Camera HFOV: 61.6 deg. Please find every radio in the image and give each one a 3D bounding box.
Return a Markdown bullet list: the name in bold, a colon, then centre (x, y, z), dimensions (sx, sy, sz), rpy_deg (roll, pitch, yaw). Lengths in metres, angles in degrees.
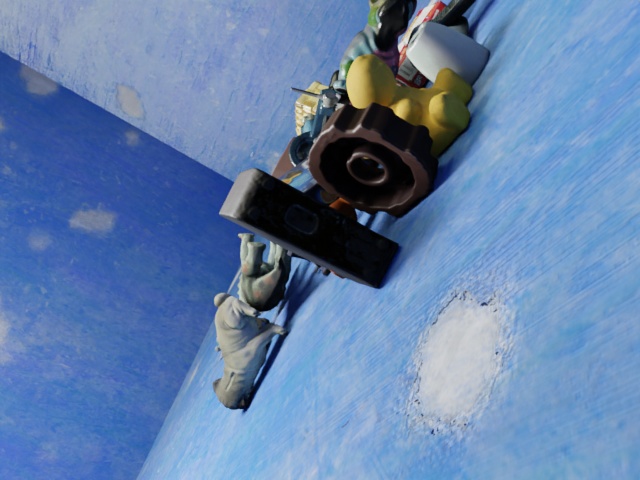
- **radio**: centre (-0.016, -0.014, 0.730), dimensions (0.073, 0.229, 0.131), rpy_deg (-66, 14, -5)

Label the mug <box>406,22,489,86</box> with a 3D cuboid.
- **mug**: centre (0.190, -0.285, 0.809), dimensions (0.081, 0.107, 0.109), rpy_deg (-43, 22, 57)

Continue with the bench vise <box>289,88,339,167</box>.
- **bench vise**: centre (0.004, -0.192, 1.001), dimensions (0.240, 0.129, 0.224), rpy_deg (101, 177, -55)

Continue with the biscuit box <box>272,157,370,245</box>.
- **biscuit box**: centre (-0.015, -0.081, 0.840), dimensions (0.203, 0.059, 0.062), rpy_deg (-37, -36, -12)

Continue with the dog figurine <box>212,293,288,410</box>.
- **dog figurine**: centre (-0.179, 0.223, 1.076), dimensions (0.190, 0.172, 0.121), rpy_deg (-56, -3, -13)

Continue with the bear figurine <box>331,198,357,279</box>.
- **bear figurine**: centre (0.038, -0.051, 0.903), dimensions (0.196, 0.120, 0.132), rpy_deg (-55, 14, 4)

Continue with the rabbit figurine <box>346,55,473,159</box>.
- **rabbit figurine**: centre (0.110, -0.194, 0.769), dimensions (0.162, 0.173, 0.122), rpy_deg (-41, 26, 52)

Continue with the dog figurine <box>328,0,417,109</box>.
- **dog figurine**: centre (0.099, -0.349, 0.987), dimensions (0.191, 0.108, 0.219), rpy_deg (-172, 102, -81)

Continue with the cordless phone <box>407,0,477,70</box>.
- **cordless phone**: centre (0.237, -0.377, 0.918), dimensions (0.184, 0.088, 0.147), rpy_deg (-46, 17, 42)

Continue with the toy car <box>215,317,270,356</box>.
- **toy car**: centre (-0.178, 0.234, 1.228), dimensions (0.162, 0.109, 0.102), rpy_deg (-63, -13, -74)

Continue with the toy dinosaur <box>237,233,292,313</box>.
- **toy dinosaur**: centre (-0.121, 0.089, 1.164), dimensions (0.405, 0.131, 0.192), rpy_deg (-126, 36, -81)

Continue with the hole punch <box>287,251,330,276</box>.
- **hole punch**: centre (-0.002, -0.003, 1.048), dimensions (0.142, 0.092, 0.116), rpy_deg (-63, 6, 6)

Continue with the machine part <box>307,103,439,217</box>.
- **machine part**: centre (0.072, -0.107, 0.735), dimensions (0.179, 0.179, 0.056), rpy_deg (-45, 17, 57)

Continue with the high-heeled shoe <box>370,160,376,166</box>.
- **high-heeled shoe**: centre (0.134, -0.241, 1.182), dimensions (0.086, 0.145, 0.249), rpy_deg (94, 165, -54)

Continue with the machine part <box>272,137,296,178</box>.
- **machine part**: centre (-0.039, -0.148, 1.367), dimensions (0.201, 0.087, 0.200), rpy_deg (-63, -26, -18)
